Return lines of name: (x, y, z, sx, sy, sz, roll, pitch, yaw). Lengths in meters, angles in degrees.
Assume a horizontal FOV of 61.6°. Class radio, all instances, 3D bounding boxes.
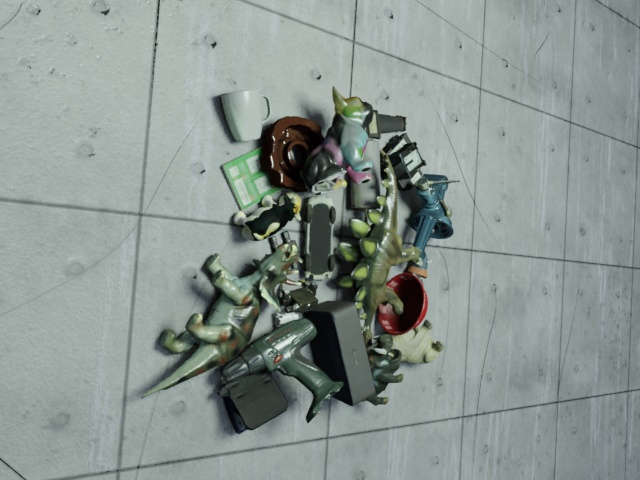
radio: (0.043, 0.260, 1.263, 0.073, 0.131, 0.229, -17, 99, -34)

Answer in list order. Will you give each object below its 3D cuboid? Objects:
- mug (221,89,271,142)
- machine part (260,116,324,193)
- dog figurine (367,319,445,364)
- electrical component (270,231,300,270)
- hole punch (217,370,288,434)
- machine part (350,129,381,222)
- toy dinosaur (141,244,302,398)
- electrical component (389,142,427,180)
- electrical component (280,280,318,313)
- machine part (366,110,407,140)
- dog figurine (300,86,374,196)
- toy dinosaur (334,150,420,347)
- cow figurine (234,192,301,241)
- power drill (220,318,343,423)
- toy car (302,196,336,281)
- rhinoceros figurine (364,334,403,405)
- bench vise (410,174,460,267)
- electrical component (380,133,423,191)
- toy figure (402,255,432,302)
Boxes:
mug: (-0.156, -0.270, 1.166, 0.109, 0.081, 0.107, -18, 110, -37)
machine part: (-0.056, -0.193, 1.224, 0.179, 0.056, 0.179, 0, 90, -38)
dog figurine: (0.217, 0.301, 1.417, 0.190, 0.121, 0.172, -37, 108, -14)
electrical component: (-0.081, 0.029, 1.245, 0.063, 0.021, 0.094, -25, 104, -32)
hole punch: (-0.147, 0.349, 1.171, 0.142, 0.092, 0.116, -21, 71, -31)
machine part: (0.113, -0.161, 1.348, 0.079, 0.079, 0.243, -2, 90, -35)
toy dinosaur: (-0.191, 0.171, 1.119, 0.192, 0.131, 0.405, 38, 76, -28)
electrical component: (0.210, -0.190, 1.362, 0.119, 0.048, 0.074, -41, 111, -27)
electrical component: (-0.047, 0.129, 1.244, 0.102, 0.078, 0.045, -9, 119, -29)
machine part: (0.168, -0.304, 1.411, 0.139, 0.039, 0.084, -12, 88, -32)
dog figurine: (0.036, -0.225, 1.194, 0.192, 0.108, 0.219, -15, 71, 5)
toy dinosaur: (0.143, 0.028, 1.300, 0.198, 0.105, 0.471, 9, 92, -39)
cow figurine: (-0.096, -0.056, 1.184, 0.167, 0.098, 0.068, -33, 120, -26)
power drill: (-0.068, 0.289, 1.152, 0.207, 0.086, 0.232, 42, 57, 17)
toy car: (-0.003, -0.004, 1.274, 0.073, 0.056, 0.201, 2, 90, -13)
rhinoceros figurine: (0.142, 0.312, 1.306, 0.112, 0.073, 0.190, 17, 115, -3)
bench vise: (0.286, -0.048, 1.416, 0.223, 0.129, 0.240, 64, 45, -59)
electrical component: (0.214, -0.197, 1.428, 0.115, 0.058, 0.134, -45, 114, -24)
toy figure: (0.255, 0.106, 1.454, 0.064, 0.058, 0.154, 23, 79, -9)
